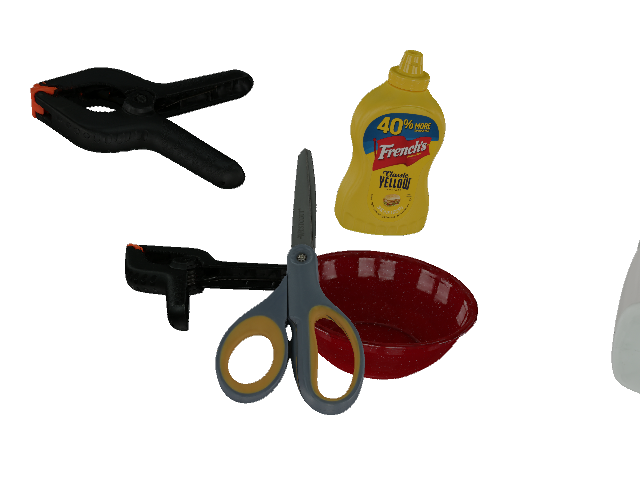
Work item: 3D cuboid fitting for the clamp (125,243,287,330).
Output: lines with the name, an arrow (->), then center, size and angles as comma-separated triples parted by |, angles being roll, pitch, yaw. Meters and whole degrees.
clamp -> -0.136, 0.039, 1.057 | 0.210, 0.036, 0.164 | 12, 21, 39

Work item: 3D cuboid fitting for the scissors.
scissors -> -0.028, 0.024, 0.662 | 0.096, 0.202, 0.016 | -13, -38, -6

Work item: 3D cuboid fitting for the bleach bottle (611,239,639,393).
bleach bottle -> 0.265, 0.034, 0.742 | 0.103, 0.068, 0.250 | 10, 21, 19

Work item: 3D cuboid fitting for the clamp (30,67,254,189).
clamp -> -0.130, -0.102, 0.818 | 0.171, 0.039, 0.120 | 15, 42, -3

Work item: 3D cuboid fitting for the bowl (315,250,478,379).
bowl -> 0.047, 0.068, 0.886 | 0.162, 0.055, 0.162 | 4, 26, -2

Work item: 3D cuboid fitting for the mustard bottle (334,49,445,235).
mustard bottle -> 0.076, -0.100, 1.089 | 0.096, 0.192, 0.058 | 4, 27, -13
